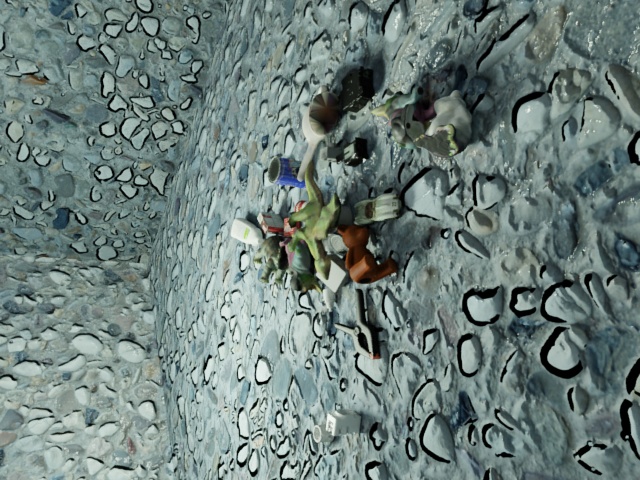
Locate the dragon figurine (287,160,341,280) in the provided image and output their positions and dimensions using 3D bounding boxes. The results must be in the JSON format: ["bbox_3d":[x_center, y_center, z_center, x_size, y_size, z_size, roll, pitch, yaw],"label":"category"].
[{"bbox_3d":[0.005,-0.081,1.603,0.241,0.122,0.414,-15,70,57],"label":"dragon figurine"}]

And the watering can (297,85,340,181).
[{"bbox_3d":[-0.012,-0.379,1.792,0.224,0.104,0.349,175,107,-78],"label":"watering can"}]

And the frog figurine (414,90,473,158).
[{"bbox_3d":[0.321,-0.285,1.276,0.163,0.122,0.135,-58,6,-34],"label":"frog figurine"}]
